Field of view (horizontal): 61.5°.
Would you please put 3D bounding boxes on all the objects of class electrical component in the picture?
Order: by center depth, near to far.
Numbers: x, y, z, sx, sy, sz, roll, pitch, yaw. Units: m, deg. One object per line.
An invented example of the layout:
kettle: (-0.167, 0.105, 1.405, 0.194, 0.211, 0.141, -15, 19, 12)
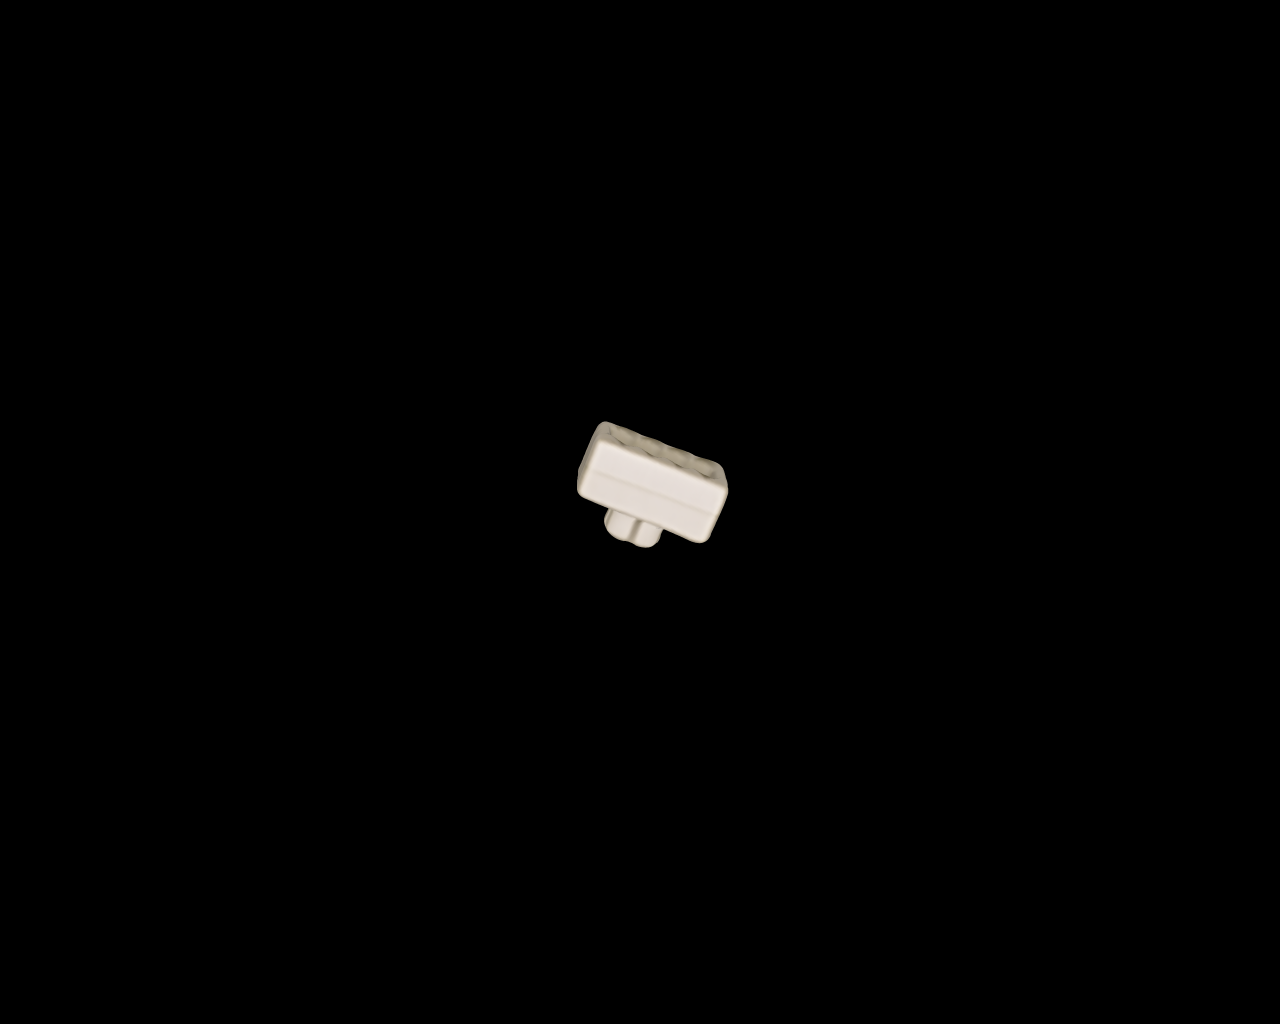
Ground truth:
electrical component: (0.001, -0.003, 0.650, 0.083, 0.075, 0.047, 21, 18, -7)
